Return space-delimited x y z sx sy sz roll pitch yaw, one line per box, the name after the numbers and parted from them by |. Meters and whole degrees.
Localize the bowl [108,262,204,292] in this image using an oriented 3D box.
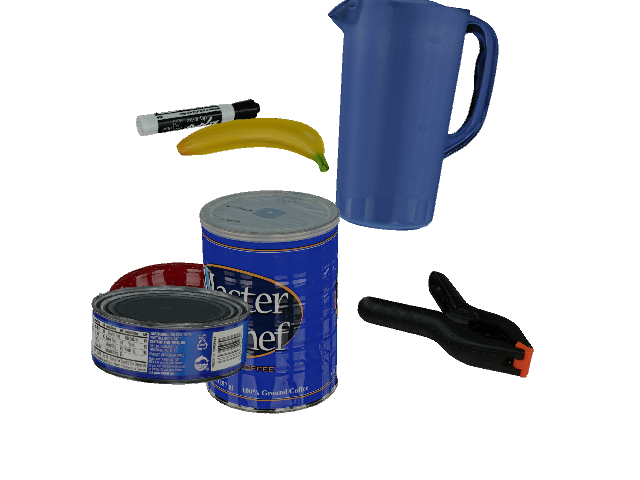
-0.139 0.083 1.104 0.162 0.055 0.162 5 26 -3 | bowl

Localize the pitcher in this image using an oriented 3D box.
0.091 -0.138 1.149 0.149 0.243 0.144 12 14 30 | pitcher

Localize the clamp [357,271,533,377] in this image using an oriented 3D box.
0.134 0.077 1.023 0.172 0.039 0.120 25 36 30 | clamp

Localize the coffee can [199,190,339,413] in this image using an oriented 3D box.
-0.037 0.044 0.802 0.103 0.140 0.103 0 20 0 | coffee can

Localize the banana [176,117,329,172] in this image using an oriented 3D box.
-0.078 -0.125 1.319 0.198 0.037 0.069 6 39 16 | banana

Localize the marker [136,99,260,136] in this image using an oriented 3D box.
-0.113 -0.116 1.004 0.120 0.020 0.020 -12 5 -25 | marker

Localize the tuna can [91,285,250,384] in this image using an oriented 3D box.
-0.082 0.050 0.583 0.086 0.034 0.086 4 10 -1 | tuna can
